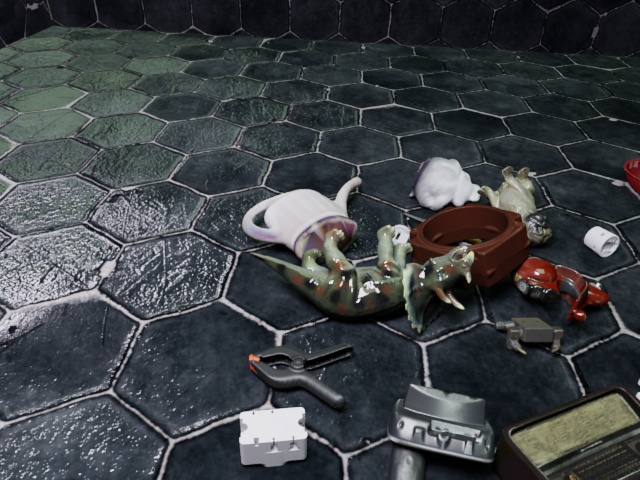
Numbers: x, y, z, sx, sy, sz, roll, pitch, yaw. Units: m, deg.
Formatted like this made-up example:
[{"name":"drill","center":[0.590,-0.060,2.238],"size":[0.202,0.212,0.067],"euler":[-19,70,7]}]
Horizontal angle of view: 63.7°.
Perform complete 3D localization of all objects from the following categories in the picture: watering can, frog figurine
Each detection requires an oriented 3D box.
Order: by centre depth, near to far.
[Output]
[{"name":"watering can","center":[0.004,-0.058,1.152],"size":[0.350,0.101,0.228],"euler":[-20,41,-27]},{"name":"frog figurine","center":[0.315,-0.130,1.271],"size":[0.160,0.120,0.139],"euler":[26,73,18]}]
